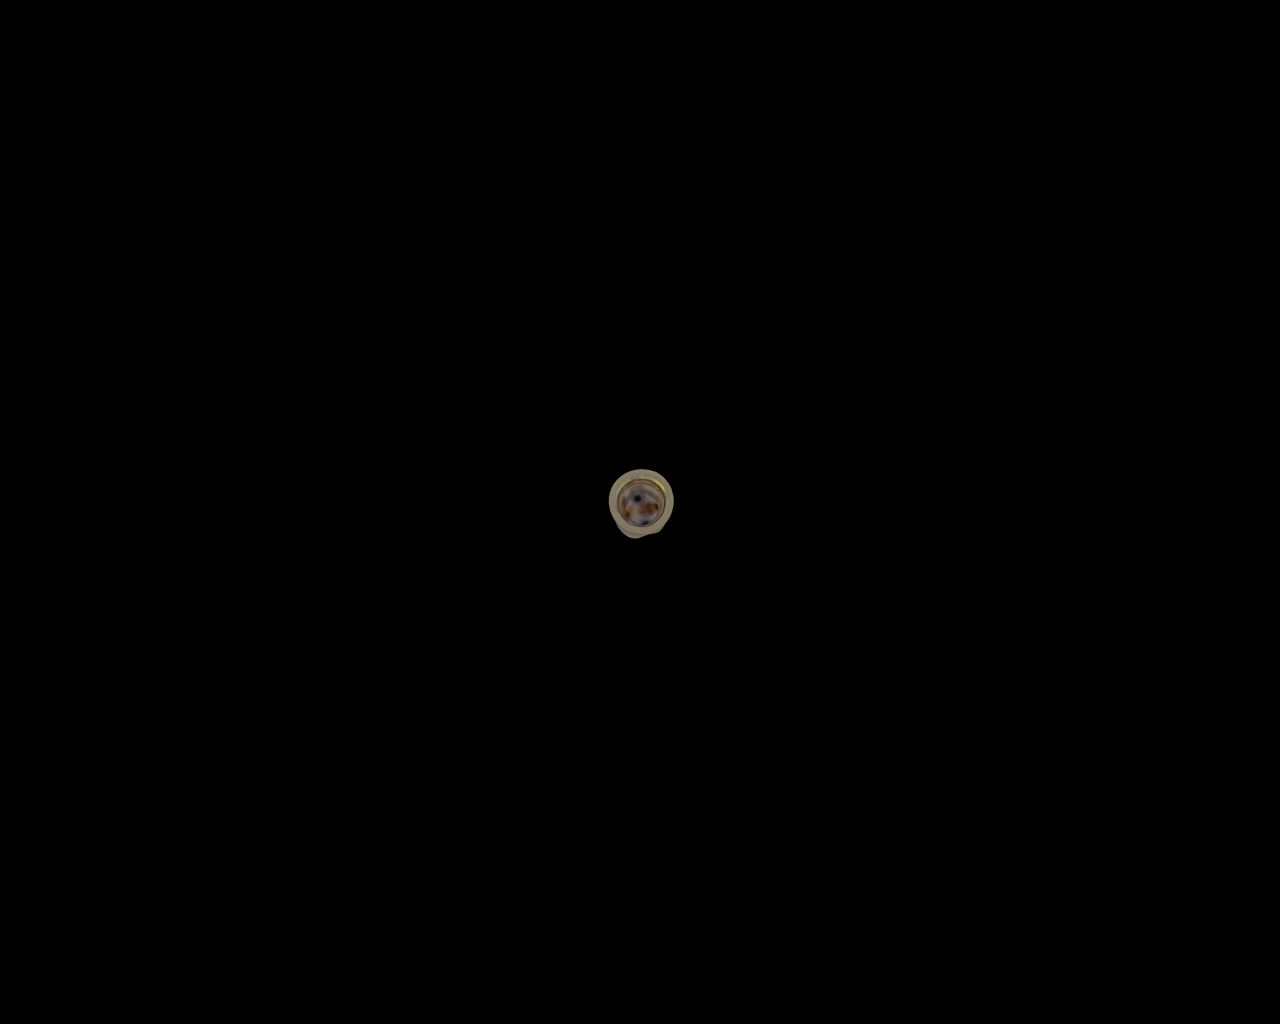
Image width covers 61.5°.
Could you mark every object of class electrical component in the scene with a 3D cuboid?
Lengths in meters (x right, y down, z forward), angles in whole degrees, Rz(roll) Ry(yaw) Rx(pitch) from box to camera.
[{"bbox_3d":[0.001,-0.003,0.650,0.040,0.040,0.046,0,-12,0],"label":"electrical component"}]
